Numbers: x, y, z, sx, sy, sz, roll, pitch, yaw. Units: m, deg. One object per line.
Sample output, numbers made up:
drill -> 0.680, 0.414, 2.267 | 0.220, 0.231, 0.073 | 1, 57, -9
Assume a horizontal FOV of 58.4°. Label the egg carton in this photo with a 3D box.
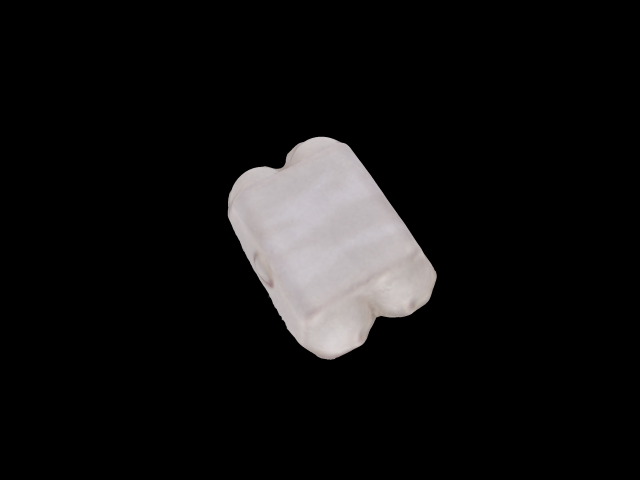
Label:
egg carton -> 0.004, 0.001, 0.400 | 0.107, 0.069, 0.150 | -30, 70, -12
